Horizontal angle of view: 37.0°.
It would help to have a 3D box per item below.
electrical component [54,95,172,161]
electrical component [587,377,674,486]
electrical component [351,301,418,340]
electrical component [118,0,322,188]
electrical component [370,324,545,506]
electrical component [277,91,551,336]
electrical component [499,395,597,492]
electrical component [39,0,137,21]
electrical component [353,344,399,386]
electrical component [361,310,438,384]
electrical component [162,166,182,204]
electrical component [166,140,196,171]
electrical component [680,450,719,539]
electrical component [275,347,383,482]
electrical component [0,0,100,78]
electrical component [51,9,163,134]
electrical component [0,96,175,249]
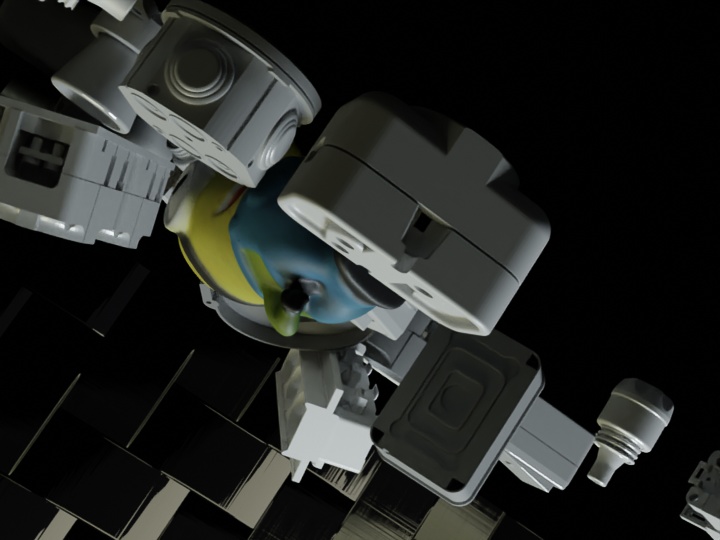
[{"bbox_3d":[-0.174,-0.104,0.755,0.077,0.043,0.079,38,170,-28],"label":"electrical component"},{"bbox_3d":[0.148,0.093,0.606,0.035,0.061,0.035,33,171,6],"label":"electrical component"},{"bbox_3d":[0.000,0.000,0.636,0.096,0.061,0.061,29,170,26],"label":"electrical component"},{"bbox_3d":[-0.062,-0.078,0.473,0.080,0.051,0.080,33,171,6],"label":"electrical component"},{"bbox_3d":[0.068,0.095,0.738,0.078,0.113,0.057,30,168,20],"label":"electrical component"},{"bbox_3d":[0.024,-0.025,0.427,0.095,0.059,0.054,36,171,-13],"label":"electrical component"},{"bbox_3d":[0.130,0.131,0.874,0.096,0.061,0.062,36,171,-12],"label":"electrical component"},{"bbox_3d":[-0.118,-0.127,0.438,0.062,0.043,0.043,35,171,-18],"label":"electrical component"},{"bbox_3d":[0.028,0.061,0.897,0.089,0.050,0.056,36,171,-13],"label":"electrical component"},{"bbox_3d":[0.040,0.057,0.817,0.089,0.055,0.050,35,171,-9],"label":"electrical component"},{"bbox_3d":[-0.141,-0.060,0.891,0.040,0.040,0.046,24,161,47],"label":"electrical component"},{"bbox_3d":[-0.105,-0.079,0.676,0.035,0.035,0.061,24,165,46],"label":"electrical component"},{"bbox_3d":[0.232,0.143,0.646,0.081,0.042,0.064,22,162,50],"label":"electrical component"},{"bbox_3d":[-0.024,0.098,0.809,0.063,0.078,0.121,21,-162,-14],"label":"electrical component"},{"bbox_3d":[-0.150,-0.117,0.600,0.077,0.043,0.079,31,171,17],"label":"electrical component"},{"bbox_3d":[-0.117,-0.102,0.529,0.045,0.055,0.045,33,171,6],"label":"electrical component"},{"bbox_3d":[-0.186,-0.058,0.629,0.105,0.060,0.186,17,180,2],"label":"electrical component"}]
